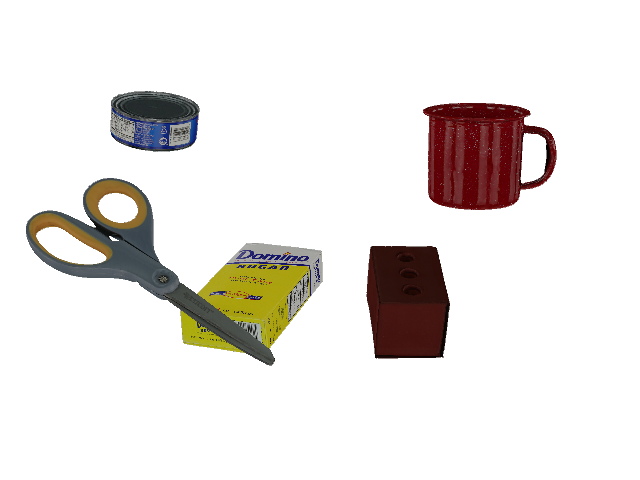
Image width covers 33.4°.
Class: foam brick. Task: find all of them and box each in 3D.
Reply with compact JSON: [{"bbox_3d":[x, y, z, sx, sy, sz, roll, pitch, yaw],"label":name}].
[{"bbox_3d":[0.064,0.045,0.795,0.053,0.051,0.078,0,32,-3],"label":"foam brick"}]

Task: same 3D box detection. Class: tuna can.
[{"bbox_3d":[-0.162,-0.117,1.042,0.086,0.034,0.086,6,25,-3],"label":"tuna can"}]

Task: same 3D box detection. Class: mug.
[{"bbox_3d":[0.148,-0.074,0.939,0.117,0.081,0.093,3,16,13],"label":"mug"}]

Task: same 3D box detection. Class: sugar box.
[{"bbox_3d":[-0.068,0.056,1.120,0.093,0.048,0.176,6,27,17],"label":"sugar box"}]

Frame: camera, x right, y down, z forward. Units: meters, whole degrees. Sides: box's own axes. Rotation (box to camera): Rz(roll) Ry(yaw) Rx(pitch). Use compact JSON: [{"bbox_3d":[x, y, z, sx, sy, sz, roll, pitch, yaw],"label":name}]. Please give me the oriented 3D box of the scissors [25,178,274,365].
[{"bbox_3d":[-0.105,0.013,0.733,0.202,0.096,0.016,20,-38,12],"label":"scissors"}]
